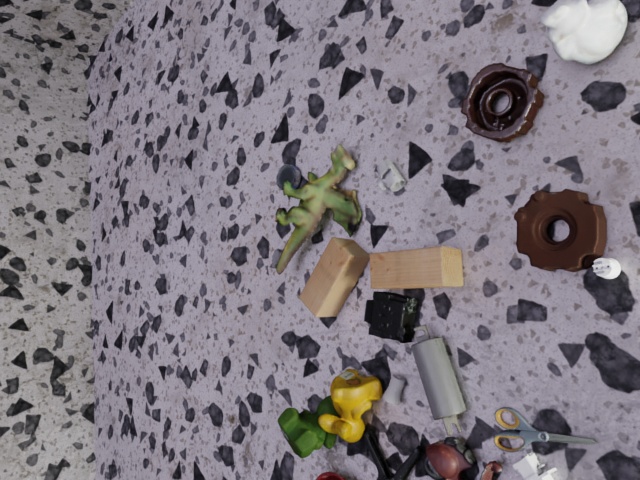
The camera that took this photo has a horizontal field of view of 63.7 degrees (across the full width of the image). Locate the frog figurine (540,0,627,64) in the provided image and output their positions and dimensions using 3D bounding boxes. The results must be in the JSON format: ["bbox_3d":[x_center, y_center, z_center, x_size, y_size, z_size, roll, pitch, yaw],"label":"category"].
[{"bbox_3d":[0.510,-0.417,0.996,0.135,0.159,0.125,-42,59,33],"label":"frog figurine"}]

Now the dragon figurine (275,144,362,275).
[{"bbox_3d":[0.005,-0.075,1.481,0.244,0.122,0.409,14,94,37],"label":"dragon figurine"}]
